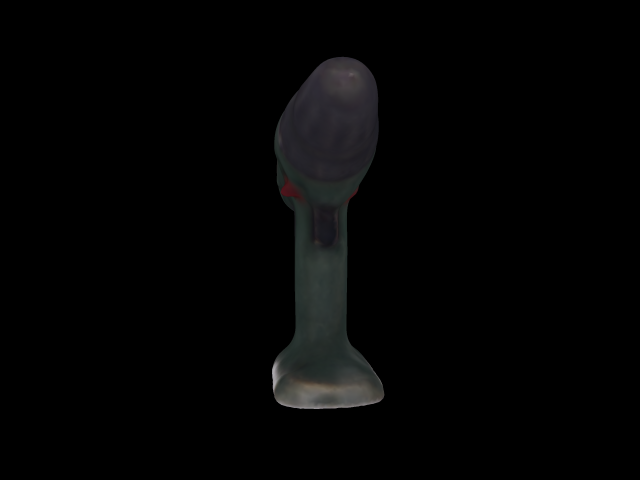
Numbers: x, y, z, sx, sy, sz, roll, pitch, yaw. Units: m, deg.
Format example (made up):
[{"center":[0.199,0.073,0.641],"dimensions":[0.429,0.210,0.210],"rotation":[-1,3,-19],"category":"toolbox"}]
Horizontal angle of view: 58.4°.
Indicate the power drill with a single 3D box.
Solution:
[{"center":[0.004,0.001,0.400],"dimensions":[0.075,0.208,0.229],"rotation":[-1,5,-7],"category":"power drill"}]
